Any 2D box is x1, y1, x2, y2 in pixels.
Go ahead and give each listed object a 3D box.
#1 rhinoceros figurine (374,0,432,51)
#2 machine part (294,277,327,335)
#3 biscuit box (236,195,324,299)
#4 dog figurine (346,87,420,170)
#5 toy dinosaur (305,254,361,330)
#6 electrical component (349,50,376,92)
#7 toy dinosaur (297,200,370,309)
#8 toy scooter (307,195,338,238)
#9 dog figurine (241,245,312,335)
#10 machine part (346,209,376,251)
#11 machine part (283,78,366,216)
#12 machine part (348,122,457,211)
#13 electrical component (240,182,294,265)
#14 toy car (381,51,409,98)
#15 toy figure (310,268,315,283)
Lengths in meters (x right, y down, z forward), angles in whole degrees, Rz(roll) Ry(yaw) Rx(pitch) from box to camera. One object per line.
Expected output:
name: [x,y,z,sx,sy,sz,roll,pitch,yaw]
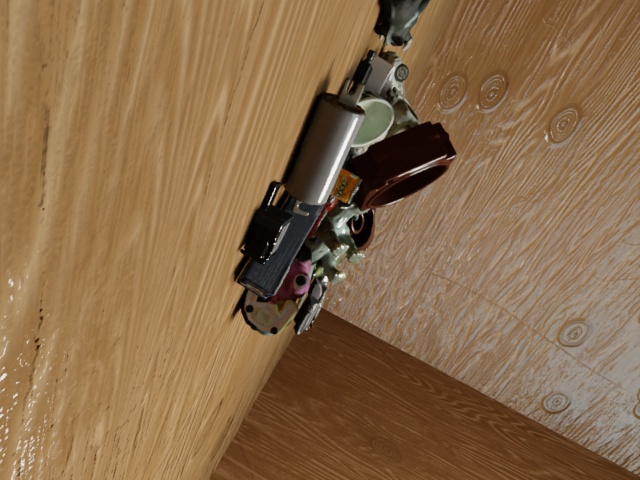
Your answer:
rhinoceros figurine: [0.148,-0.404,0.970,0.112,0.073,0.190,-64,175,6]
machine part: [-0.020,0.132,1.103,0.139,0.039,0.084,-60,172,-61]
biscuit box: [-0.066,0.002,0.936,0.202,0.063,0.059,-60,-169,-24]
dog figurine: [0.110,-0.221,1.141,0.190,0.121,0.172,-31,169,25]
toy dinosaur: [0.032,0.010,1.462,0.198,0.105,0.471,14,83,-61]
electrical component: [0.084,-0.321,1.043,0.094,0.021,0.063,-65,175,14]
toy dinosaur: [-0.001,-0.001,1.283,0.131,0.192,0.404,3,146,-38]
toy scooter: [-0.019,-0.056,1.102,0.184,0.075,0.135,-59,174,-8]
dog figurine: [-0.079,0.098,1.140,0.191,0.108,0.219,-64,178,2]
machine part: [0.083,-0.050,1.380,0.179,0.056,0.179,-19,112,-54]
machine part: [0.006,-0.145,0.869,0.243,0.079,0.079,-64,175,28]
machine part: [0.160,-0.141,1.083,0.201,0.087,0.201,-22,169,-8]
electrical component: [-0.075,-0.028,0.838,0.119,0.048,0.075,-62,176,15]
toy car: [0.169,-0.332,1.241,0.074,0.056,0.201,-129,-157,-54]
toy figure: [-0.042,0.073,1.511,0.180,0.082,0.089,-56,176,-42]
